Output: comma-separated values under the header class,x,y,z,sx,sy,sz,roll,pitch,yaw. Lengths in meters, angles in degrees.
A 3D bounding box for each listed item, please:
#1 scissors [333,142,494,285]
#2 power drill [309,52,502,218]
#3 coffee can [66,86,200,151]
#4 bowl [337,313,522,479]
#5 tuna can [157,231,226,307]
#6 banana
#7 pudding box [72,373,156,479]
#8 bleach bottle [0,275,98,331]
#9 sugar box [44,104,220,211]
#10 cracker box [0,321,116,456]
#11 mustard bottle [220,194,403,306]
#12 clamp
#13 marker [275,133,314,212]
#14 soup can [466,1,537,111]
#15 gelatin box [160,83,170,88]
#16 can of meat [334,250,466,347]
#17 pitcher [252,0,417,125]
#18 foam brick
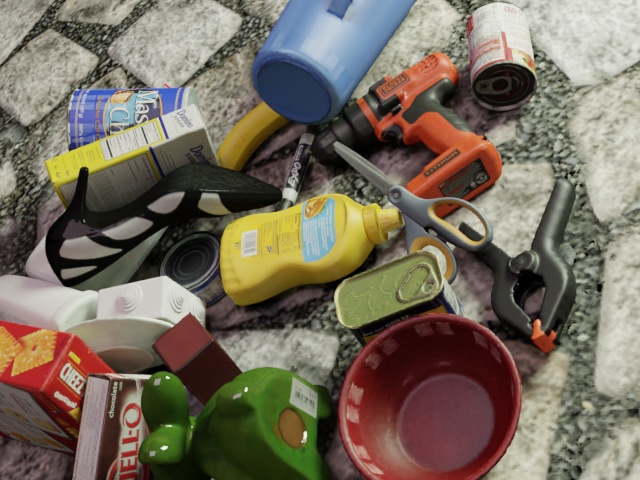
class,x,y,z,sx,sy,sz,roll,pitch,yaw
scissors,0.075,-0.022,1.038,0.202,0.016,0.096,24,96,33
power drill,0.091,-0.100,1.122,0.184,0.057,0.188,-35,46,6
coffee can,-0.218,-0.129,1.266,0.140,0.103,0.103,-1,51,3
bowl,0.099,0.146,0.907,0.162,0.055,0.162,-12,59,21
tuna can,-0.134,0.032,1.164,0.086,0.033,0.086,-17,47,18
banana,-0.062,-0.128,1.254,0.070,0.037,0.197,38,80,23
pudding box,-0.183,0.183,1.002,0.039,0.089,0.113,2,84,35
bleach bottle,-0.332,0.079,1.194,0.251,0.102,0.068,16,43,38
sugar box,-0.203,-0.079,1.178,0.176,0.093,0.048,-23,55,-6
cracker box,-0.290,0.147,1.071,0.214,0.164,0.072,6,56,34
mustard bottle,-0.007,0.002,1.096,0.192,0.058,0.096,-16,49,19
clamp,0.197,0.020,0.970,0.120,0.039,0.171,-36,44,22
marker,-0.028,-0.068,1.193,0.020,0.020,0.121,-2,54,29
soup can,0.191,-0.196,1.133,0.069,0.068,0.102,-15,48,20
gelatin box,-0.204,-0.150,1.358,0.089,0.030,0.073,-44,44,-8
can of meat,0.077,0.067,0.974,0.102,0.084,0.057,-23,46,13
pitcher,0.023,-0.252,1.201,0.145,0.149,0.242,2,48,35
foam brick,-0.118,0.121,1.051,0.051,0.078,0.053,-41,47,-7
